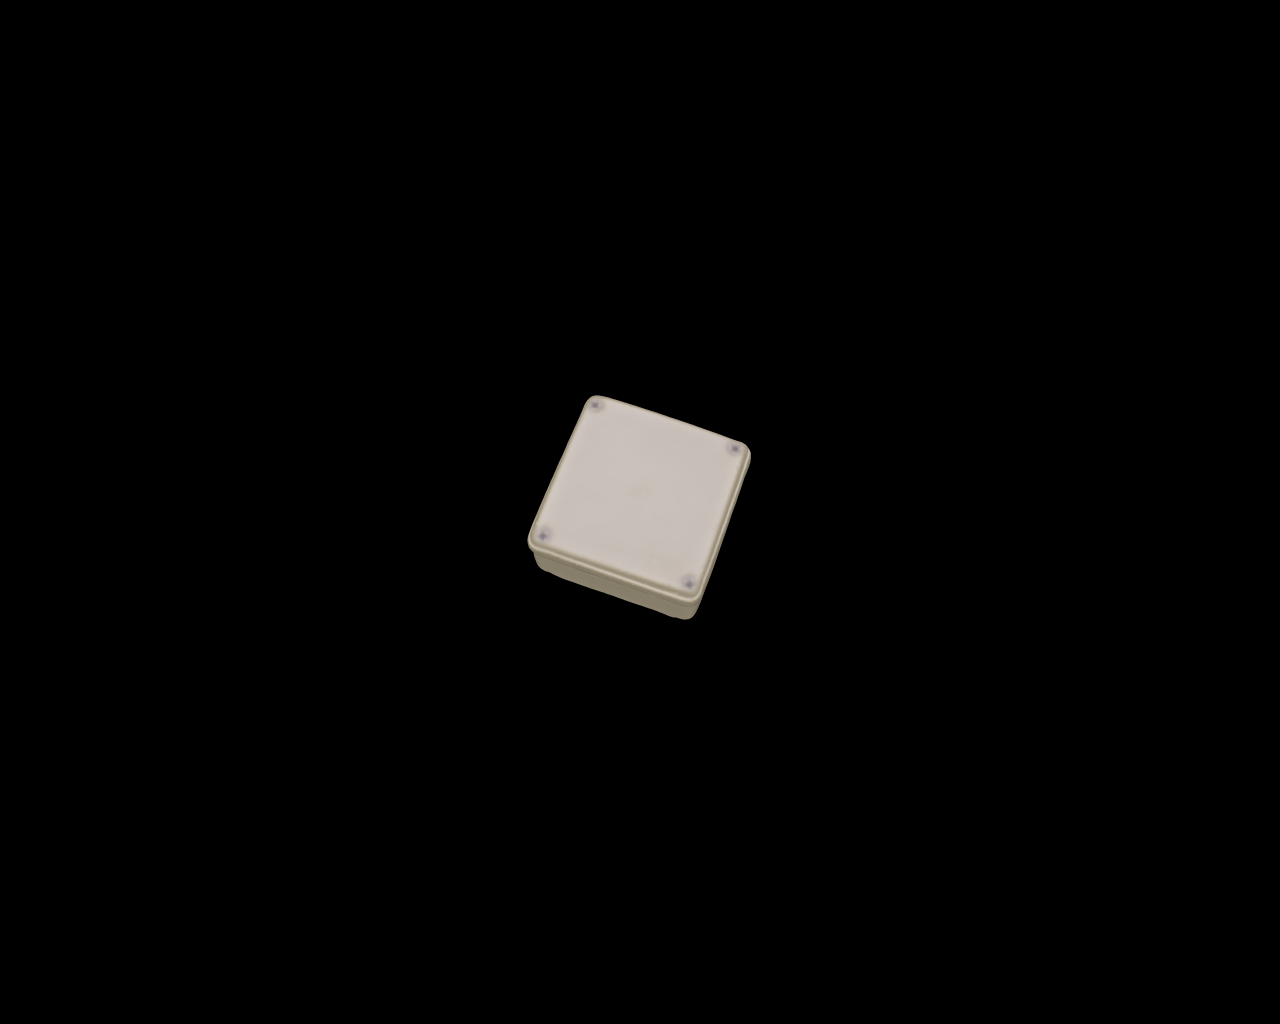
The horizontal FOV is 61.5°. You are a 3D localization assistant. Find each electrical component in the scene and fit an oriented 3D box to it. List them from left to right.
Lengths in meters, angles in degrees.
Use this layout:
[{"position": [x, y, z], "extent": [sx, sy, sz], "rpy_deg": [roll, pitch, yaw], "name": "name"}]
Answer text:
[{"position": [0.001, -0.003, 0.650], "extent": [0.109, 0.109, 0.056], "rpy_deg": [19, -19, 7], "name": "electrical component"}]
